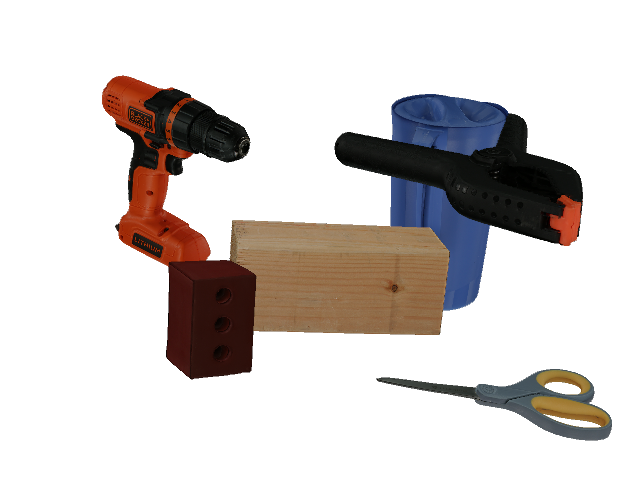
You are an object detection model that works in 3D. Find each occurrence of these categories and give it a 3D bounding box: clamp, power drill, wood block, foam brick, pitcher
[{"bbox_3d":[0.111,-0.047,0.763,0.164,0.036,0.210,-7,25,-14],"label":"clamp"},{"bbox_3d":[-0.151,-0.065,1.113,0.185,0.188,0.057,26,35,30],"label":"power drill"},{"bbox_3d":[0.014,0.037,1.064,0.206,0.091,0.090,3,17,-8],"label":"wood block"},{"bbox_3d":[-0.083,0.058,0.805,0.052,0.078,0.051,-4,13,-28],"label":"foam brick"},{"bbox_3d":[0.138,-0.041,1.250,0.149,0.243,0.145,-7,25,-20],"label":"pitcher"}]

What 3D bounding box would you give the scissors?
[{"bbox_3d":[0.158,0.128,0.943,0.202,0.016,0.096,16,28,14],"label":"scissors"}]
